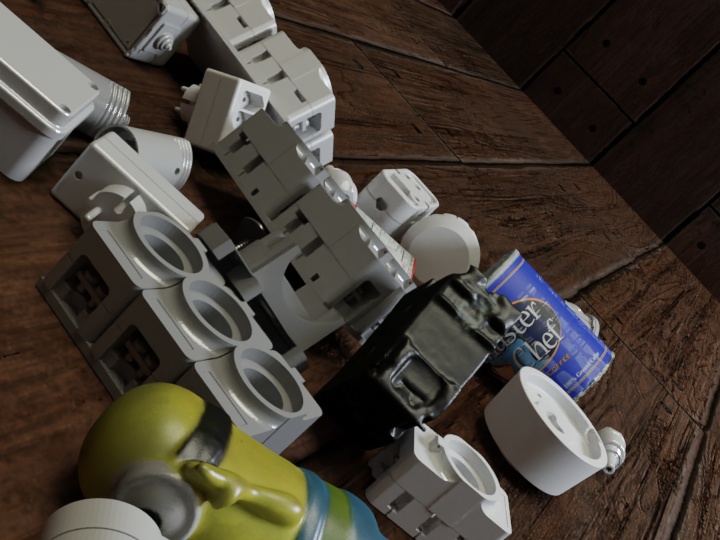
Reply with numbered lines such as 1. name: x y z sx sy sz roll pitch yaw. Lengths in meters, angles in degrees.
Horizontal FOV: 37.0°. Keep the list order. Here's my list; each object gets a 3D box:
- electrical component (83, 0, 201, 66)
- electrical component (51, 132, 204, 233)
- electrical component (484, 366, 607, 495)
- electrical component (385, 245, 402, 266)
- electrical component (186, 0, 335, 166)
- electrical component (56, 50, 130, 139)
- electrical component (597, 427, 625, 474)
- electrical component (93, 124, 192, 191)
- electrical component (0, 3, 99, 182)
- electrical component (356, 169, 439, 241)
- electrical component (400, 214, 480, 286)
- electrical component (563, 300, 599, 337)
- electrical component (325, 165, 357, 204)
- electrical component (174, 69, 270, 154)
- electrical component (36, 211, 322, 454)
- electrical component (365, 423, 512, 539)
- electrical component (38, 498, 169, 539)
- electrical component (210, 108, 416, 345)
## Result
1. electrical component: -0.191 -0.230 0.971 0.096 0.062 0.061 52 20 17
2. electrical component: -0.153 -0.037 0.684 0.083 0.047 0.075 43 19 -8
3. electrical component: 0.155 0.144 0.933 0.108 0.060 0.108 40 20 -18
4. electrical component: 0.000 0.000 0.916 0.047 0.055 0.055 18 33 -47
5. electrical component: -0.093 -0.185 1.003 0.186 0.060 0.105 53 -19 21
6. electrical component: -0.199 -0.123 0.767 0.081 0.043 0.043 27 27 -42
7. electrical component: 0.251 0.186 1.088 0.035 0.035 0.061 44 22 -6
8. electrical component: -0.151 -0.078 0.776 0.043 0.043 0.081 52 20 18
9. electrical component: -0.230 -0.120 0.678 0.113 0.057 0.078 41 20 -13
10. electrical component: 0.033 -0.064 1.102 0.053 0.059 0.095 49 20 10
11. electrical component: 0.081 -0.017 1.079 0.080 0.080 0.051 45 14 -2
12. electrical component: 0.220 0.074 1.181 0.051 0.080 0.080 35 21 -14
13. electrical component: -0.024 -0.084 1.063 0.035 0.035 0.061 33 20 -32
14. electrical component: -0.128 -0.137 0.922 0.077 0.065 0.047 22 7 29
15. electrical component: -0.099 0.043 0.614 0.150 0.062 0.089 51 20 16
16. electrical component: 0.056 0.150 0.727 0.089 0.056 0.050 41 20 -13
17. electrical component: -0.076 0.158 0.444 0.138 0.052 0.073 37 21 -24
18. electrical component: -0.031 -0.034 0.844 0.186 0.060 0.105 53 3 34
